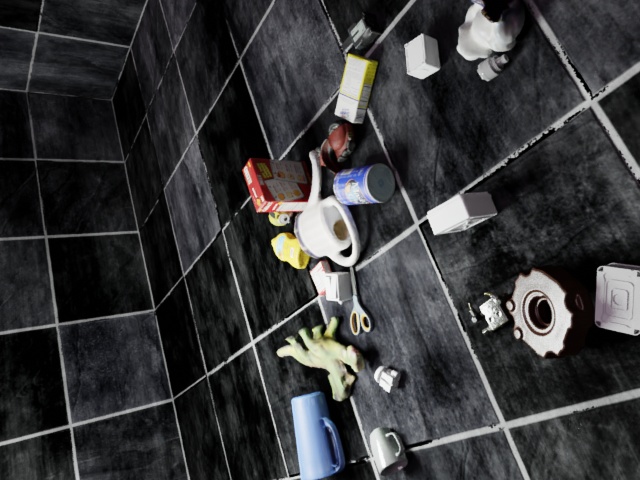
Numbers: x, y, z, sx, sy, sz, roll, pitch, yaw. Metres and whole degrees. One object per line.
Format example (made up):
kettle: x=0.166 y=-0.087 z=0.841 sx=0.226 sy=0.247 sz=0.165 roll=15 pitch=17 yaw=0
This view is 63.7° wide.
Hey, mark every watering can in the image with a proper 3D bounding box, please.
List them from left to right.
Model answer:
watering can: x=0.005 y=-0.077 z=1.533 sx=0.221 sy=0.105 sz=0.348 roll=-26 pitch=86 yaw=50

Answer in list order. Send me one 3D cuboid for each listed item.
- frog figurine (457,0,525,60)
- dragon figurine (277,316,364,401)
frog figurine: x=0.359 y=-0.444 z=1.091 sx=0.139 sy=0.123 sz=0.156 roll=52 pitch=168 yaw=26
dragon figurine: x=0.007 y=0.385 z=1.589 sx=0.402 sy=0.123 sz=0.246 roll=-45 pitch=65 yaw=49
